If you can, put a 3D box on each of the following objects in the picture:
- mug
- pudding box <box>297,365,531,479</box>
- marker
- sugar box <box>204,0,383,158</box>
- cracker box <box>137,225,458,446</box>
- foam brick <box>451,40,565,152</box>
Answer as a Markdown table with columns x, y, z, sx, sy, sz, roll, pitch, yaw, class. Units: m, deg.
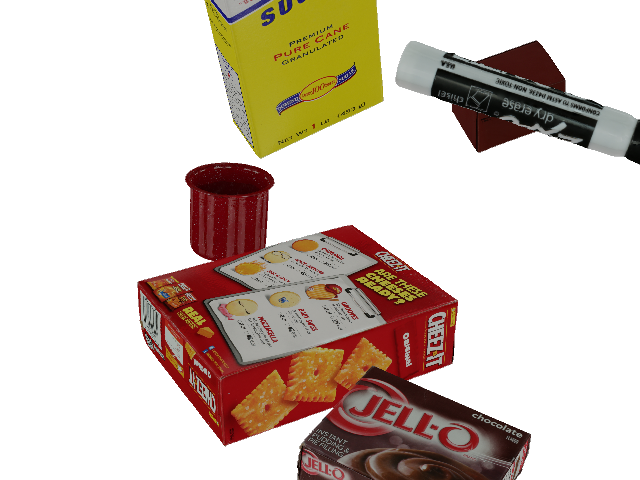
| x | y | z | sx | sy | sz | roll | pitch | yaw | class |
| --- | --- | --- | --- | --- | --- | --- | --- | --- | --- |
| -0.095 | -0.033 | 1.142 | 0.093 | 0.081 | 0.117 | 7 | 26 | 6 | mug |
| 0.056 | 0.130 | 0.637 | 0.114 | 0.039 | 0.089 | 23 | 37 | 22 | pudding box |
| 0.088 | -0.050 | 0.410 | 0.121 | 0.020 | 0.020 | 21 | 5 | 13 | marker |
| -0.016 | -0.133 | 0.608 | 0.093 | 0.048 | 0.176 | -27 | -32 | -12 | sugar box |
| -0.021 | 0.070 | 0.880 | 0.213 | 0.072 | 0.164 | -15 | 31 | -27 | cracker box |
| 0.151 | -0.116 | 0.860 | 0.078 | 0.051 | 0.053 | -19 | -36 | -5 | foam brick |
